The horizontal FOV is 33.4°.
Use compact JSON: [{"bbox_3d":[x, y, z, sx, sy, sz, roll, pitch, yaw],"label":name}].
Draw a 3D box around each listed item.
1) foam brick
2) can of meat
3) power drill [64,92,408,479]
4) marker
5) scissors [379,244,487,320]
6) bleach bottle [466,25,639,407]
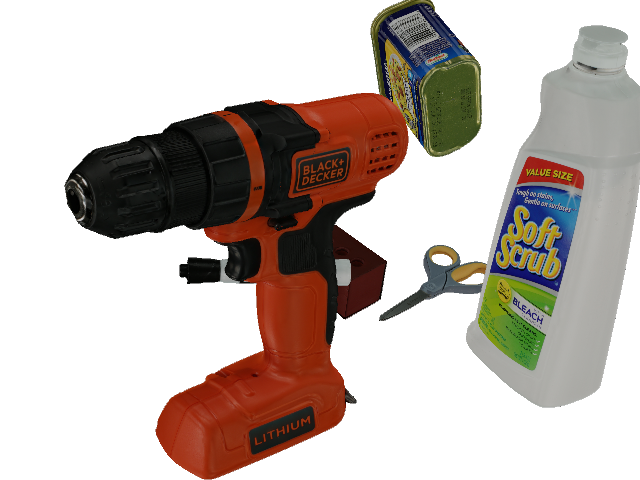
[{"bbox_3d":[0.019,0.030,1.061,0.052,0.051,0.078,-26,47,-35],"label":"foam brick"},{"bbox_3d":[0.087,-0.130,0.857,0.057,0.084,0.102,-24,-38,-8],"label":"can of meat"},{"bbox_3d":[-0.040,0.024,0.529,0.184,0.188,0.057,-15,35,-36],"label":"power drill"},{"bbox_3d":[-0.039,0.022,0.755,0.121,0.020,0.020,1,0,-9],"label":"marker"},{"bbox_3d":[0.120,0.046,1.252,0.201,0.016,0.096,-11,40,-36],"label":"scissors"},{"bbox_3d":[0.155,-0.017,0.690,0.068,0.251,0.103,-15,36,-25],"label":"bleach bottle"}]
